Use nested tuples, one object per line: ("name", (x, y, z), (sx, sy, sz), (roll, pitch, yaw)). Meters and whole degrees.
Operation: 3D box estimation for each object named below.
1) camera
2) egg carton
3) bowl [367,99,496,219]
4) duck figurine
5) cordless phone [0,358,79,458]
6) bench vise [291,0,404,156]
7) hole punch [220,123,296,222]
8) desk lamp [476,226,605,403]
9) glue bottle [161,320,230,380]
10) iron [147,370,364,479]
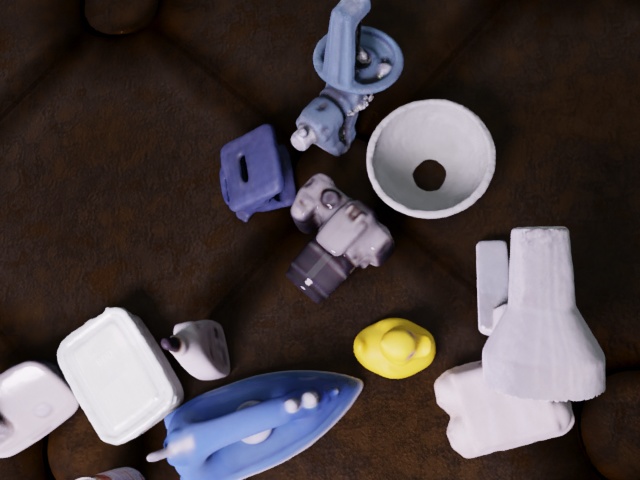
("camera", (0.007, 0.003, 0.753), (0.143, 0.101, 0.137), (41, 85, 16))
("egg carton", (0.219, 0.194, 0.688), (0.150, 0.069, 0.107), (-17, 74, 4))
("bowl", (0.147, -0.099, 0.772), (0.167, 0.075, 0.167), (-2, 75, 8))
("duck figurine", (0.093, 0.133, 0.715), (0.104, 0.086, 0.077), (-1, 75, 9))
("cordless phone", (-0.411, 0.211, 0.718), (0.147, 0.185, 0.094), (-37, 73, -2))
("bench vise", (0.038, -0.212, 0.742), (0.121, 0.220, 0.207), (15, 78, 12))
("hole punch", (-0.092, -0.093, 0.798), (0.101, 0.091, 0.108), (-13, 74, 5))
("desk lamp", (0.234, 0.075, 0.642), (0.117, 0.214, 0.203), (-2, 75, 8))
("glue bottle", (-0.156, 0.132, 0.706), (0.037, 0.173, 0.078), (-14, 74, 5))
("iron", (-0.074, 0.216, 0.689), (0.258, 0.141, 0.118), (-22, 73, 2))
